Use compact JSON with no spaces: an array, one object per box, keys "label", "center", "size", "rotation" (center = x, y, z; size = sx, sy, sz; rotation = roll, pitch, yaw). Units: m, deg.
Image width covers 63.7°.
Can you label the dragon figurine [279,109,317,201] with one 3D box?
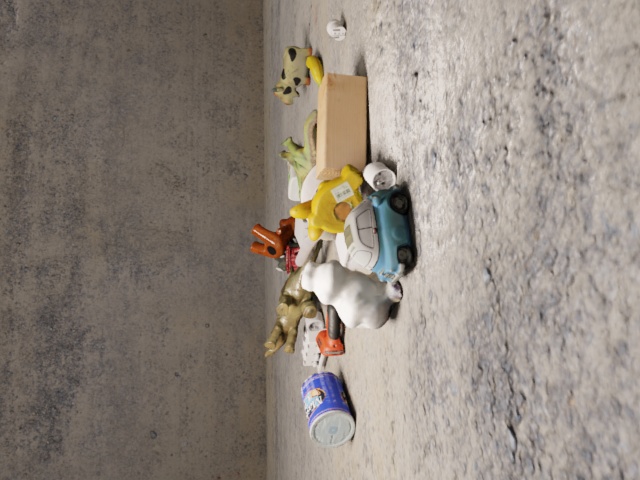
[{"label":"dragon figurine","center":[-0.023,-0.201,1.506],"size":[0.407,0.122,0.244],"rotation":[139,113,-78]}]

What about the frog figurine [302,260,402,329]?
[{"label":"frog figurine","center":[0.047,0.096,0.909],"size":[0.141,0.159,0.120],"rotation":[-103,15,-48]}]

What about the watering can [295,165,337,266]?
[{"label":"watering can","center":[0.004,-0.062,1.235],"size":[0.227,0.104,0.343],"rotation":[-121,41,-68]}]
